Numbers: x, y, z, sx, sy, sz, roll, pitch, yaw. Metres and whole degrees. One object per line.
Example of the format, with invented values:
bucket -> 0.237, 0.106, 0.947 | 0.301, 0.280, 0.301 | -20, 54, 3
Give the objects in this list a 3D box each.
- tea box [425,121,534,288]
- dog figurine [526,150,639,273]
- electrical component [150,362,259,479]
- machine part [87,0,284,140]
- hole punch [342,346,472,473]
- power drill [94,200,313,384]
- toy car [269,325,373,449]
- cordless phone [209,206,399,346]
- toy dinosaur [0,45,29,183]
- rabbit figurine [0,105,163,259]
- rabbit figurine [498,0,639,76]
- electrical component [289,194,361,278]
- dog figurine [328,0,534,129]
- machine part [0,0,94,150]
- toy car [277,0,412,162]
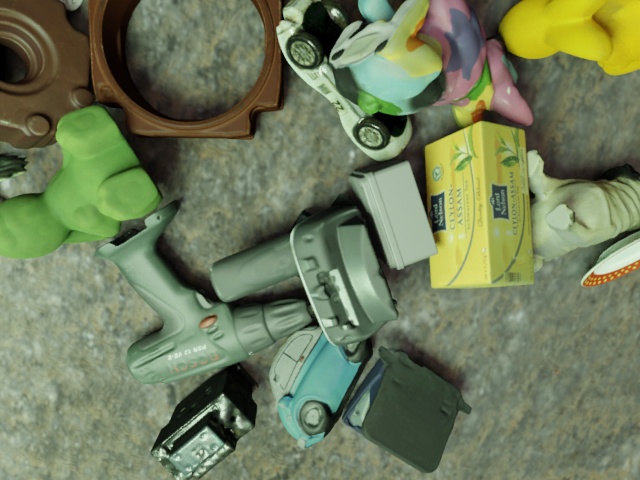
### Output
tea box -> 0.172, -0.032, 0.591 | 0.068, 0.098, 0.169 | 2, 80, -27
dog figurine -> 0.291, -0.016, 0.639 | 0.190, 0.172, 0.121 | 4, 65, -28
electrical component -> -0.132, 0.215, 0.633 | 0.115, 0.134, 0.058 | -42, 99, 3
machine part -> -0.140, -0.212, 0.585 | 0.201, 0.087, 0.201 | 1, 101, -3
hole punch -> 0.102, 0.212, 0.675 | 0.142, 0.092, 0.116 | 33, 68, -4
power drill -> -0.148, 0.058, 0.637 | 0.232, 0.086, 0.207 | -28, 106, 8
toy car -> -0.007, 0.159, 0.647 | 0.103, 0.109, 0.161 | 26, 86, 14
cordless phone -> -0.018, 0.055, 0.586 | 0.184, 0.089, 0.146 | -20, 100, 3
toy dinosaur -> -0.408, -0.176, 0.573 | 0.192, 0.131, 0.404 | 5, 92, -20
rabbit figurine -> -0.269, -0.045, 0.573 | 0.170, 0.159, 0.121 | -33, 96, -13
rabbit figurine -> 0.284, -0.229, 0.577 | 0.173, 0.162, 0.121 | -1, 113, 16
electrical component -> -0.001, -0.002, 0.644 | 0.075, 0.048, 0.119 | 32, 97, -7
dog figurine -> 0.129, -0.165, 0.559 | 0.219, 0.109, 0.191 | 38, 63, -30
machine part -> -0.318, -0.181, 0.541 | 0.179, 0.056, 0.179 | 10, 76, -42
toy car -> 0.031, -0.174, 0.586 | 0.201, 0.056, 0.073 | 46, 60, -24
